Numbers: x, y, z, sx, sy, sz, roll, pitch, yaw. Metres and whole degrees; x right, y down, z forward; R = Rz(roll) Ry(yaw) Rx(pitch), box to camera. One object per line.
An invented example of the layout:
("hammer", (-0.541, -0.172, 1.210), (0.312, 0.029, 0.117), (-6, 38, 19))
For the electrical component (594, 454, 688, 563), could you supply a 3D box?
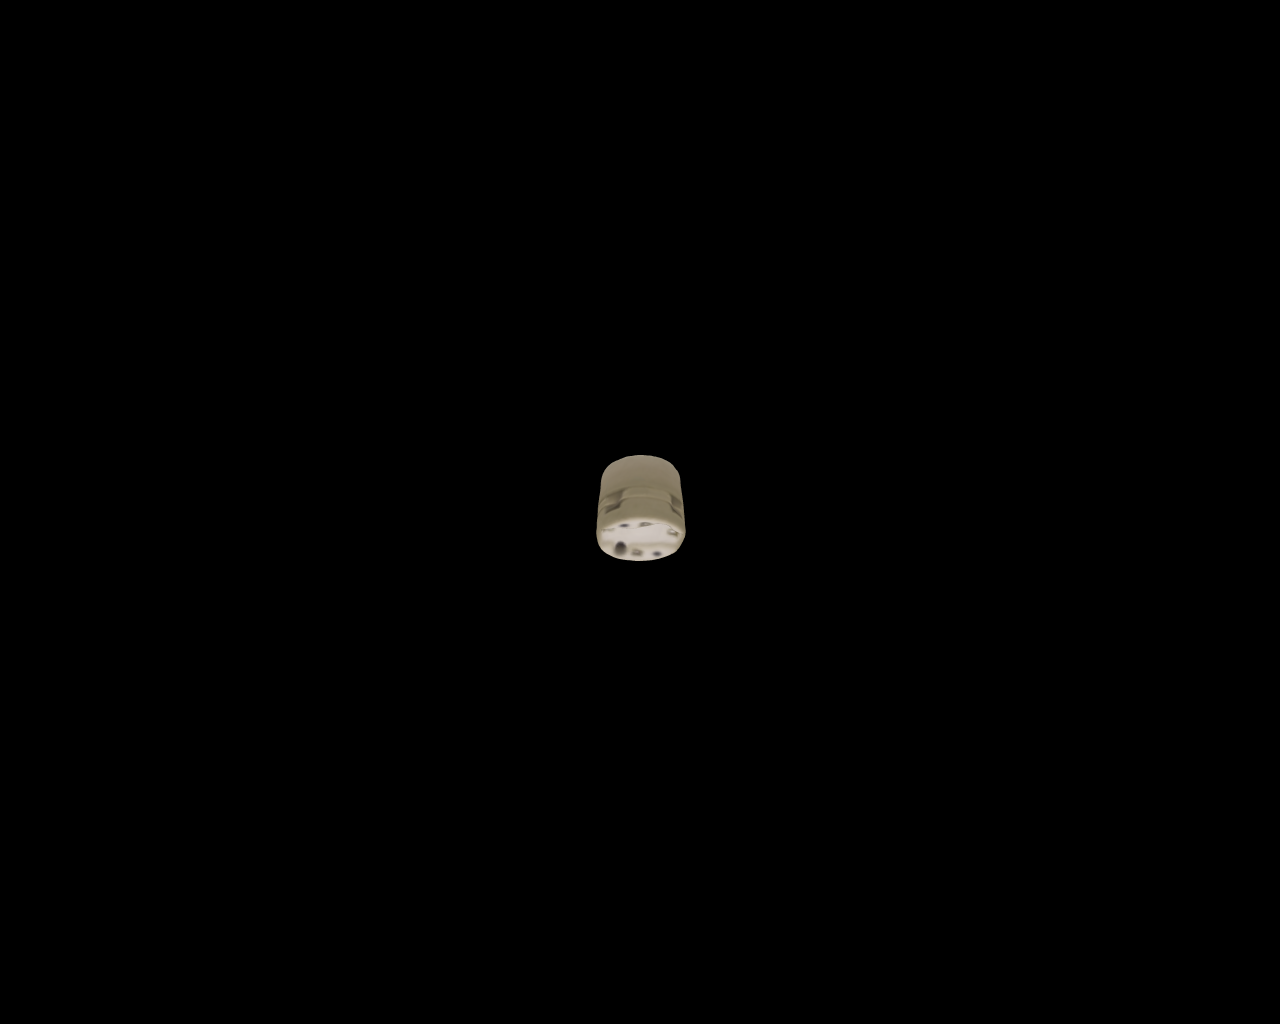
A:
("electrical component", (0.001, -0.003, 0.650), (0.055, 0.047, 0.055), (0, -31, 0))
